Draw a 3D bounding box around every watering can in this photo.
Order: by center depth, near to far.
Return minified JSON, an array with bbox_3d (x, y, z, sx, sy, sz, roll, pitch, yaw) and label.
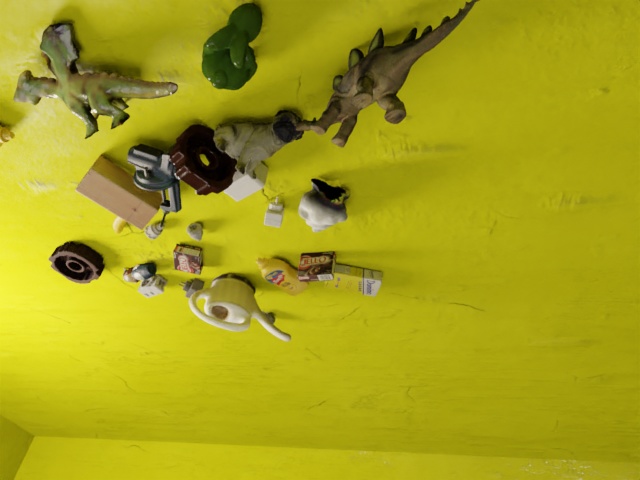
[{"bbox_3d":[-0.258,0.226,1.714,0.347,0.229,0.102,18,121,-11],"label":"watering can"}]

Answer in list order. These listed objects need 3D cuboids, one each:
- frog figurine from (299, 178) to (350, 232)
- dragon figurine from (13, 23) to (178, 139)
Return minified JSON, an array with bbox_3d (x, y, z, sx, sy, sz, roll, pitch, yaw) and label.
[{"bbox_3d":[0.004,-0.071,1.406,0.137,0.125,0.156,5,131,-25],"label":"frog figurine"},{"bbox_3d":[-0.538,-0.375,1.177,0.408,0.125,0.238,-16,125,24],"label":"dragon figurine"}]
